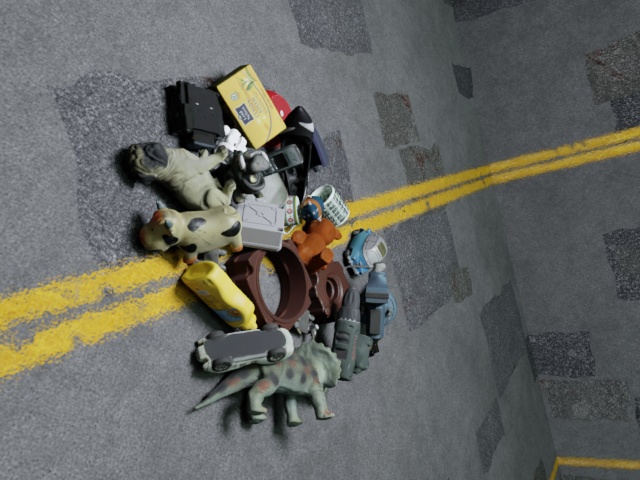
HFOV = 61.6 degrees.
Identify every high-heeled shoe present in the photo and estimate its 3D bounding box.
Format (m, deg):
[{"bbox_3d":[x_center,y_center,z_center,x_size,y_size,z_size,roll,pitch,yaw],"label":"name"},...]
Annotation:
[{"bbox_3d":[-0.059,-0.197,1.316,0.248,0.086,0.145,92,-1,-60],"label":"high-heeled shoe"}]

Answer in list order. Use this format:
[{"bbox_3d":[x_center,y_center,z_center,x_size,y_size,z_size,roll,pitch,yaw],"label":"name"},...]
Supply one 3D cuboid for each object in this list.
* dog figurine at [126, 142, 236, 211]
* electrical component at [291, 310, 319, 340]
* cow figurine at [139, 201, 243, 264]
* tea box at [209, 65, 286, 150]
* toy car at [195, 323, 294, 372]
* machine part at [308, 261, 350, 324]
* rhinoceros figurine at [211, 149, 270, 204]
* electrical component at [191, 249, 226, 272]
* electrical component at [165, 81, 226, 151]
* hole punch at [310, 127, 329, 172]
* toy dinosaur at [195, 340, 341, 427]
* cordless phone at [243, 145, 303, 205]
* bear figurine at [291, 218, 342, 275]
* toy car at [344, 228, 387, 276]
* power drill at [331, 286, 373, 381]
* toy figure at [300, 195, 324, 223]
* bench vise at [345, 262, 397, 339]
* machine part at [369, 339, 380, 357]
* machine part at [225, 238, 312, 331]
[{"bbox_3d":[-0.279,-0.107,1.051,0.190,0.121,0.172,-14,88,-42],"label":"dog figurine"},{"bbox_3d":[-0.044,0.203,1.325,0.102,0.045,0.078,41,50,-42],"label":"electrical component"},{"bbox_3d":[-0.243,-0.021,1.023,0.195,0.127,0.086,-13,50,-24],"label":"cow figurine"},{"bbox_3d":[-0.167,-0.307,1.247,0.098,0.068,0.169,-40,119,-13],"label":"tea box"},{"bbox_3d":[-0.151,0.220,1.091,0.202,0.056,0.073,-4,53,-26],"label":"toy car"},{"bbox_3d":[0.018,0.132,1.427,0.179,0.056,0.179,25,59,-51],"label":"machine part"},{"bbox_3d":[-0.164,-0.135,1.127,0.073,0.190,0.112,-16,96,-33],"label":"rhinoceros figurine"},{"bbox_3d":[-0.233,0.037,1.121,0.094,0.021,0.063,18,65,-51],"label":"electrical component"},{"bbox_3d":[-0.262,-0.257,1.139,0.115,0.058,0.134,-1,80,-54],"label":"electrical component"},{"bbox_3d":[-0.021,-0.248,1.462,0.142,0.092,0.116,64,33,-14],"label":"hole punch"},{"bbox_3d":[-0.090,0.299,1.177,0.404,0.131,0.192,27,44,-42],"label":"toy dinosaur"},{"bbox_3d":[-0.101,-0.141,1.224,0.146,0.184,0.089,62,33,-22],"label":"cordless phone"},{"bbox_3d":[-0.005,-0.002,1.372,0.120,0.132,0.196,36,50,1],"label":"bear figurine"},{"bbox_3d":[0.145,0.030,1.603,0.109,0.103,0.162,61,35,-22],"label":"toy car"},{"bbox_3d":[0.086,0.257,1.399,0.207,0.086,0.232,68,31,-65],"label":"power drill"},{"bbox_3d":[-0.020,-0.075,1.355,0.064,0.057,0.154,34,15,-3],"label":"toy figure"},{"bbox_3d":[0.160,0.158,1.550,0.240,0.129,0.223,-57,137,-77],"label":"bench vise"},{"bbox_3d":[0.143,0.303,1.547,0.039,0.084,0.139,53,26,-5],"label":"machine part"},{"bbox_3d":[-0.112,0.101,1.222,0.201,0.087,0.201,-44,115,-51],"label":"machine part"}]
